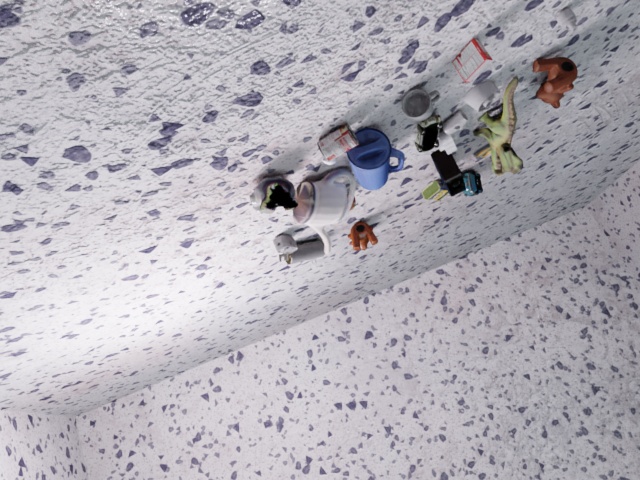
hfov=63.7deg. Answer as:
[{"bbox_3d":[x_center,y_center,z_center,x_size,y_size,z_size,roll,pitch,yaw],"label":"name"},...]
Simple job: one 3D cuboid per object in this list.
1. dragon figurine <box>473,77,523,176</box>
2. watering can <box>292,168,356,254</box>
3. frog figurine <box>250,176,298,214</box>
[{"bbox_3d":[0.641,-0.345,1.751,0.122,0.246,0.404,-18,162,-2],"label":"dragon figurine"},{"bbox_3d":[0.005,-0.088,1.749,0.225,0.106,0.341,-2,123,-34],"label":"watering can"},{"bbox_3d":[-0.152,-0.139,1.592,0.138,0.121,0.160,-26,-162,-18],"label":"frog figurine"}]
